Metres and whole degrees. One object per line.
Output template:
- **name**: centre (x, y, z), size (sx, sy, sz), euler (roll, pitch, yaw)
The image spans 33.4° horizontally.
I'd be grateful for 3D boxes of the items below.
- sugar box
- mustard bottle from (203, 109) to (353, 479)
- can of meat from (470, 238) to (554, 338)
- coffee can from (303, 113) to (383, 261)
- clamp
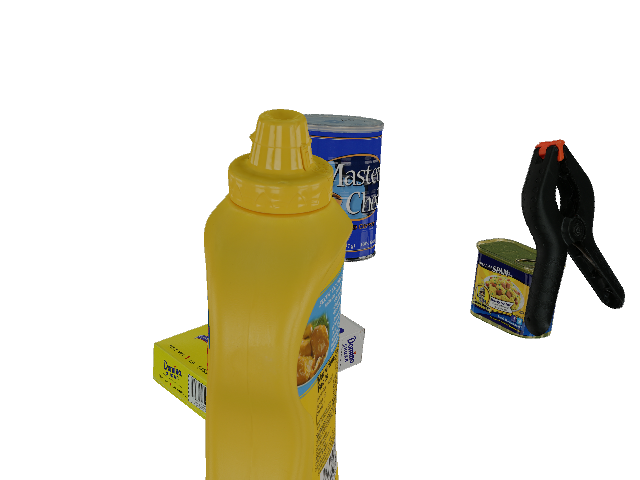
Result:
- **sugar box**: centre (-0.053, 0.101, 0.966), size (0.175, 0.048, 0.093), euler (-21, 37, -39)
- **mustard bottle**: centre (-0.018, 0.040, 0.442), size (0.058, 0.192, 0.096), euler (8, 25, 11)
- **can of meat**: centre (0.216, 0.053, 1.185), size (0.057, 0.084, 0.102), euler (-9, 23, -36)
- **coffee can**: centre (0.011, -0.057, 1.117), size (0.103, 0.140, 0.103), euler (3, 13, -1)
- **clamp**: centre (0.211, 0.000, 0.951), size (0.120, 0.171, 0.039), euler (-25, 9, -39)
